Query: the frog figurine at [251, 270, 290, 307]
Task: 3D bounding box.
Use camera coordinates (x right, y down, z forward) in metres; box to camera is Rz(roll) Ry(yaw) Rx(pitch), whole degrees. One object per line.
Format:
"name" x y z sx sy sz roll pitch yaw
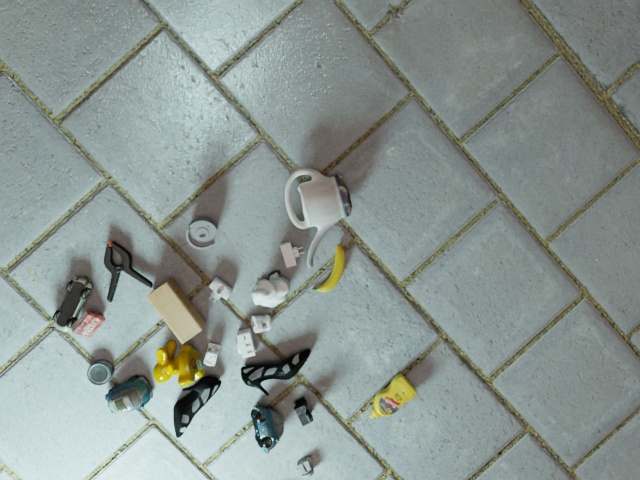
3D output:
"frog figurine" -0.169 0.181 1.776 0.137 0.160 0.122 -19 99 -1

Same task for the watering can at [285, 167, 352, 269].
"watering can" 0.005 -0.090 1.790 0.224 0.104 0.346 -15 95 -2
